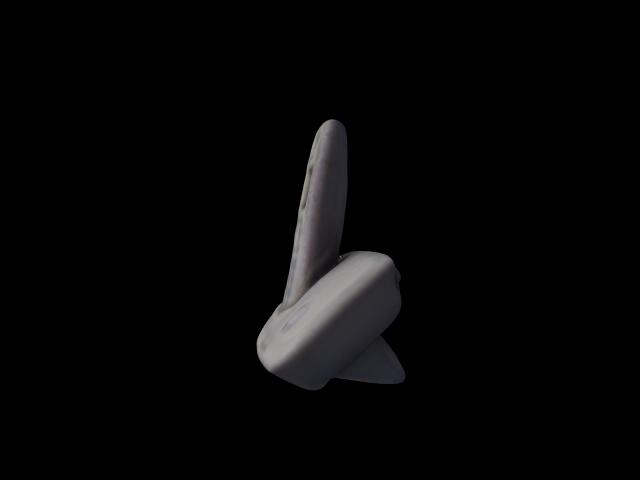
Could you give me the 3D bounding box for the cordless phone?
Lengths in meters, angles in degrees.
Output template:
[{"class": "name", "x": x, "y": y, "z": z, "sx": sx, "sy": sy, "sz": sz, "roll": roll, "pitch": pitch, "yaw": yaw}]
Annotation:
[{"class": "cordless phone", "x": 0.004, "y": 0.001, "z": 0.400, "sx": 0.094, "sy": 0.185, "sz": 0.147, "roll": 0, "pitch": 0, "yaw": -13}]
